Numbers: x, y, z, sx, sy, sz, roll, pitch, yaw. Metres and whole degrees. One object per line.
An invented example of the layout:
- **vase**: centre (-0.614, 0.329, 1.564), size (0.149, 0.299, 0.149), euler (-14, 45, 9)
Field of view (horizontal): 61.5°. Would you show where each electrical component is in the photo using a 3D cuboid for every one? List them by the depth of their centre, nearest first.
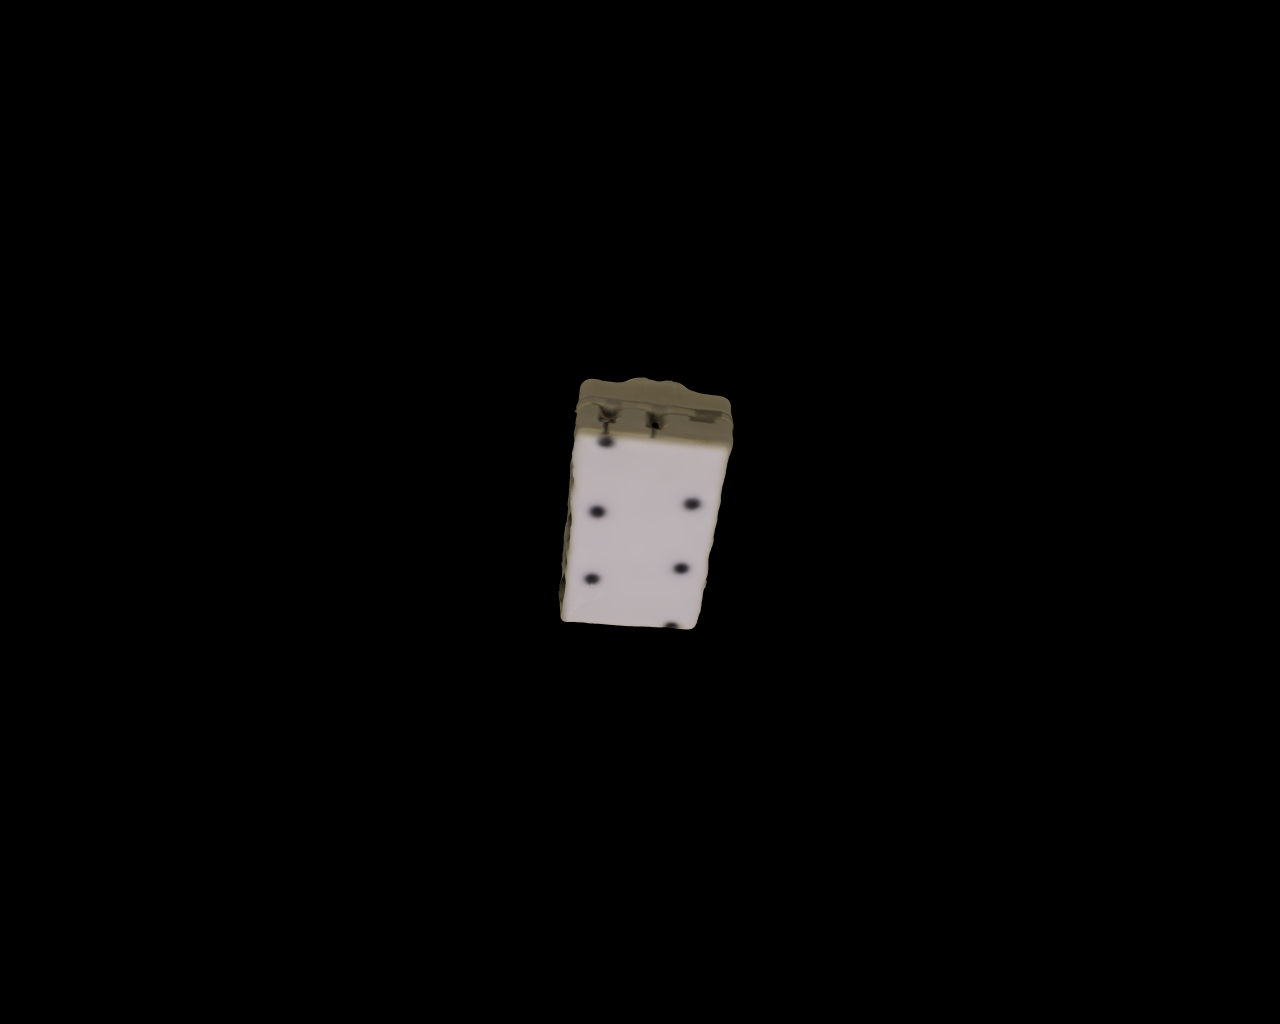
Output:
- **electrical component**: centre (0.001, -0.003, 0.650), size (0.089, 0.150, 0.062), euler (5, 40, -4)
